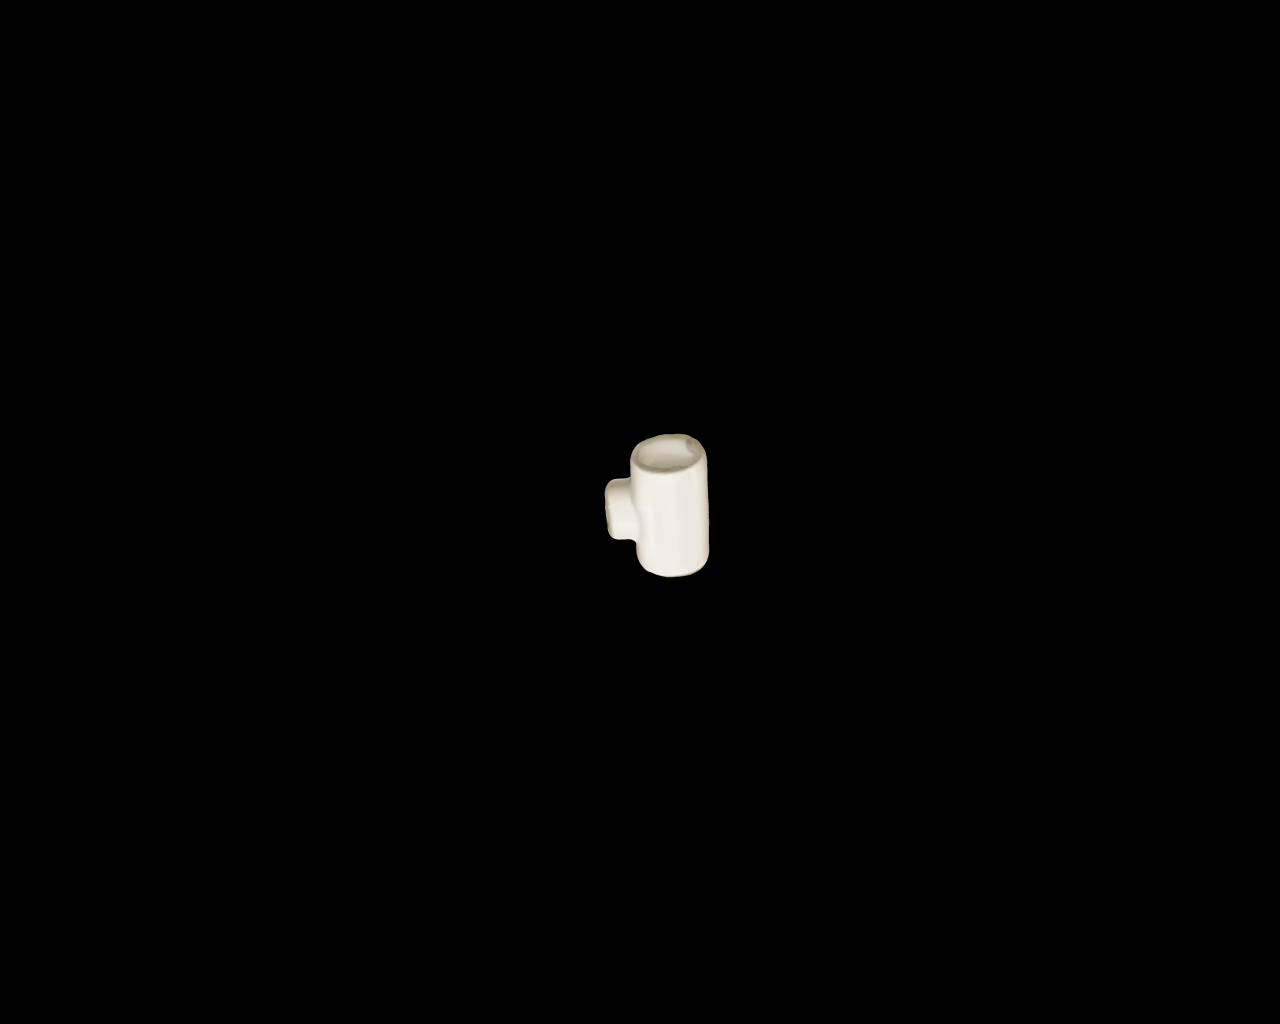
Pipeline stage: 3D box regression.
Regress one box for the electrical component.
[{"bbox_3d":[0.001,-0.003,0.650,0.079,0.077,0.043,-3,36,2],"label":"electrical component"}]
